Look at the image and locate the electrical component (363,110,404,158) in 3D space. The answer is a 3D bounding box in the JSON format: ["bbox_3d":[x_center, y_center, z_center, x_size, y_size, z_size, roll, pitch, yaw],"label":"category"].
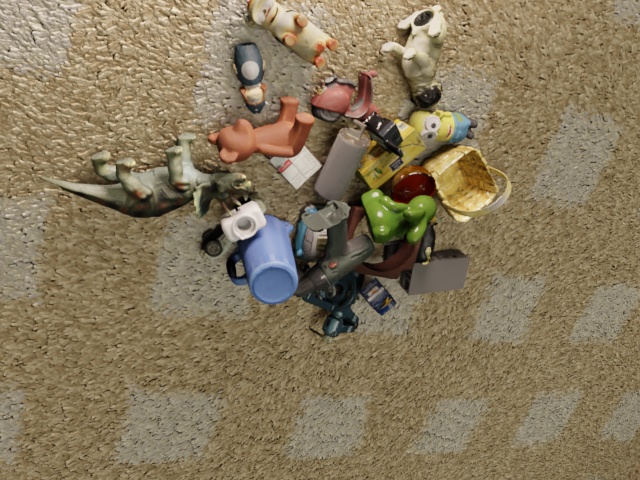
[{"bbox_3d":[0.158,-0.239,1.236,0.048,0.119,0.074,-47,142,-3],"label":"electrical component"}]

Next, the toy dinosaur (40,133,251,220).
[{"bbox_3d":[-0.358,-0.109,1.162,0.405,0.131,0.191,-13,119,-8],"label":"toy dinosaur"}]

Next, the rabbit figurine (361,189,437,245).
[{"bbox_3d":[0.196,-0.063,1.263,0.170,0.159,0.121,-17,112,0],"label":"rabbit figurine"}]

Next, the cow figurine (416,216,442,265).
[{"bbox_3d":[0.286,-0.020,1.469,0.068,0.098,0.167,1,115,-15],"label":"cow figurine"}]

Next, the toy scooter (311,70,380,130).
[{"bbox_3d":[0.069,-0.331,1.232,0.184,0.075,0.135,3,117,-31],"label":"toy scooter"}]

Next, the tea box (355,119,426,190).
[{"bbox_3d":[0.161,-0.209,1.321,0.169,0.098,0.068,-39,123,3],"label":"tea box"}]

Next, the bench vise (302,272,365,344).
[{"bbox_3d":[0.024,0.163,1.434,0.240,0.129,0.223,28,96,-49],"label":"bench vise"}]

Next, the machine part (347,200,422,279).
[{"bbox_3d":[0.157,-0.009,1.405,0.201,0.087,0.201,10,99,-15],"label":"machine part"}]

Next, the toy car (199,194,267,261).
[{"bbox_3d":[-0.211,-0.029,1.279,0.202,0.074,0.056,-45,122,5],"label":"toy car"}]

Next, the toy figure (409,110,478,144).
[{"bbox_3d":[0.307,-0.284,1.353,0.180,0.089,0.082,-6,103,-29],"label":"toy figure"}]

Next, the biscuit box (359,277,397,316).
[{"bbox_3d":[0.161,0.158,1.472,0.063,0.059,0.202,-41,161,1],"label":"biscuit box"}]

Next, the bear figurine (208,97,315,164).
[{"bbox_3d":[-0.130,-0.231,1.148,0.196,0.120,0.131,-3,130,-29],"label":"bear figurine"}]

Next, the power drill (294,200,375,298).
[{"bbox_3d":[0.017,0.022,1.265,0.232,0.086,0.207,-26,129,-13],"label":"power drill"}]

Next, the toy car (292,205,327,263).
[{"bbox_3d":[-0.003,-0.004,1.360,0.109,0.103,0.161,2,117,-23],"label":"toy car"}]

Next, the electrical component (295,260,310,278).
[{"bbox_3d":[-0.071,0.094,1.420,0.102,0.045,0.078,-40,95,-2],"label":"electrical component"}]

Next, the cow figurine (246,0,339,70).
[{"bbox_3d":[-0.068,-0.441,1.109,0.194,0.127,0.085,19,109,-44],"label":"cow figurine"}]

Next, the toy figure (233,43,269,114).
[{"bbox_3d":[-0.148,-0.341,1.156,0.064,0.058,0.154,5,123,19],"label":"toy figure"}]

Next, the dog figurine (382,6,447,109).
[{"bbox_3d":[0.256,-0.422,1.261,0.172,0.121,0.190,-43,137,7],"label":"dog figurine"}]

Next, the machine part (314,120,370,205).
[{"bbox_3d":[0.051,-0.176,1.277,0.079,0.079,0.243,7,132,-25],"label":"machine part"}]

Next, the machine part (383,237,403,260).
[{"bbox_3d":[0.205,0.027,1.498,0.084,0.039,0.138,-15,119,-23],"label":"machine part"}]
